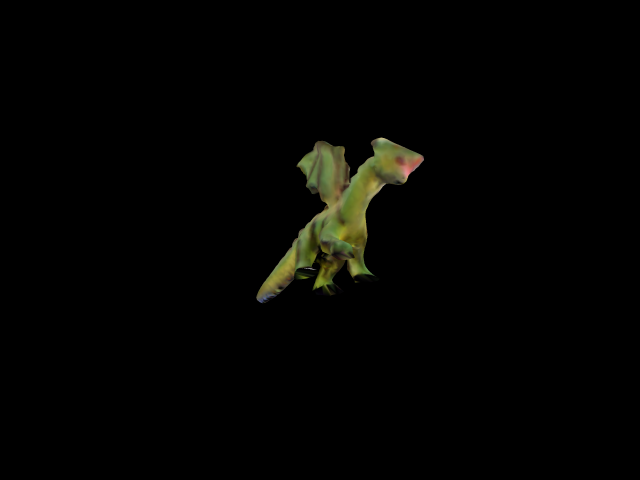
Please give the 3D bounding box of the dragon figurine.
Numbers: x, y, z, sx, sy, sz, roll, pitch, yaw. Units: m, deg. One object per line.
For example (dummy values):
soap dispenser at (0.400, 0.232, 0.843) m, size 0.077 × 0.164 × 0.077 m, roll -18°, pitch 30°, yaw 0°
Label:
dragon figurine at (0.003, -0.043, 0.850) m, size 0.121 × 0.247 × 0.406 m, roll 17°, pitch -26°, yaw -37°
